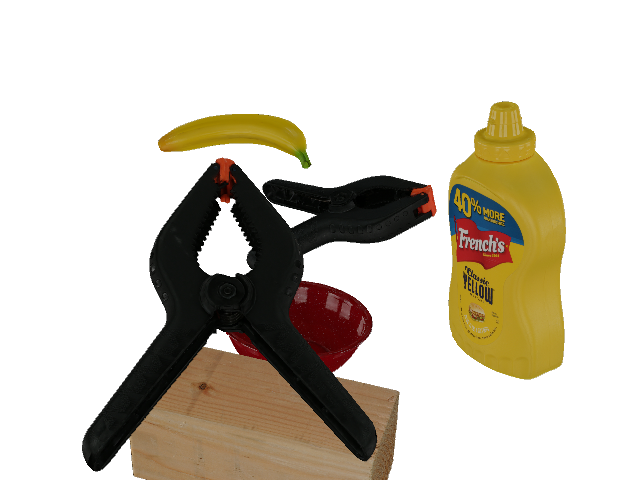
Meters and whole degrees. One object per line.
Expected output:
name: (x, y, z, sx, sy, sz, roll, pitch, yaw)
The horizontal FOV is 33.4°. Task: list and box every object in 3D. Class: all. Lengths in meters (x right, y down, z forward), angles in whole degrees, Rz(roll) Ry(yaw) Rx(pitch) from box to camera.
banana: (-0.100, -0.129, 1.314, 0.198, 0.037, 0.069, 6, 40, 15)
wood block: (-0.046, 0.162, 0.892, 0.206, 0.090, 0.090, 11, 36, 14)
clamp: (0.014, -0.018, 0.950, 0.172, 0.120, 0.039, -4, -46, 21)
clamp: (-0.046, 0.044, 0.645, 0.164, 0.210, 0.036, 5, -32, -3)
mustard bottle: (0.129, -0.004, 0.748, 0.058, 0.192, 0.096, -17, 29, -25)
bowl: (-0.027, 0.102, 1.123, 0.162, 0.055, 0.162, 3, 26, -2)
